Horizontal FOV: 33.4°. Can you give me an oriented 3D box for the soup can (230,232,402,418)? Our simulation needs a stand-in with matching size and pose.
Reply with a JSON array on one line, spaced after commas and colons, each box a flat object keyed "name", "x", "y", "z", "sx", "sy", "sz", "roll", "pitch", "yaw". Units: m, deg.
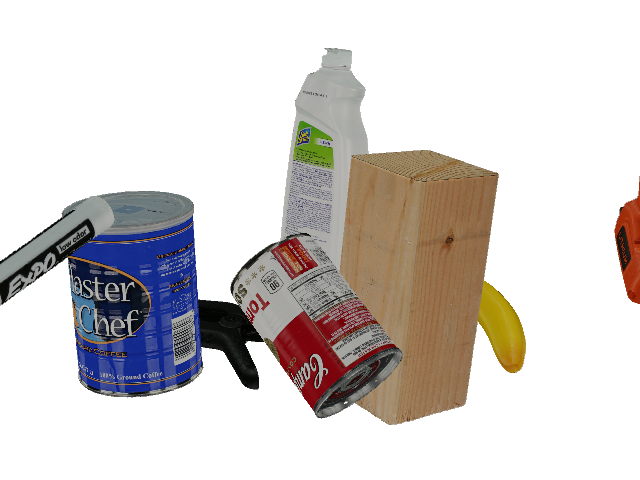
[{"name": "soup can", "x": -0.004, "y": 0.053, "z": 0.689, "sx": 0.068, "sy": 0.102, "sz": 0.068, "roll": -32, "pitch": -20, "yaw": -14}]

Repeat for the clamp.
[{"name": "clamp", "x": -0.105, "y": 0.113, "z": 1.262, "sx": 0.210, "sy": 0.036, "sz": 0.164, "roll": 15, "pitch": 23, "yaw": 26}]

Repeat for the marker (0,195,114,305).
[{"name": "marker", "x": -0.150, "y": 0.015, "z": 0.529, "sx": 0.020, "sy": 0.020, "sz": 0.120, "roll": 0, "pitch": 31, "yaw": 42}]

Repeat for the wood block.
[{"name": "wood block", "x": 0.075, "y": 0.036, "z": 0.895, "sx": 0.090, "sy": 0.206, "sz": 0.090, "roll": -7, "pitch": 21, "yaw": -37}]

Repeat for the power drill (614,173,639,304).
[{"name": "power drill", "x": 0.250, "y": -0.046, "z": 0.743, "sx": 0.057, "sy": 0.188, "sz": 0.184, "roll": 4, "pitch": 38, "yaw": 8}]

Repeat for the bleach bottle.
[{"name": "bleach bottle", "x": 0.013, "y": -0.074, "z": 1.124, "sx": 0.103, "sy": 0.251, "sz": 0.067, "roll": 15, "pitch": 16, "yaw": 35}]

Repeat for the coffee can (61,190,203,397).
[{"name": "coffee can", "x": -0.149, "y": 0.040, "z": 0.857, "sx": 0.103, "sy": 0.140, "sz": 0.103, "roll": -1, "pitch": 17, "yaw": 0}]

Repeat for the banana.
[{"name": "banana", "x": 0.160, "y": 0.073, "z": 1.120, "sx": 0.069, "sy": 0.037, "sz": 0.198, "roll": -38, "pitch": 40, "yaw": -14}]
